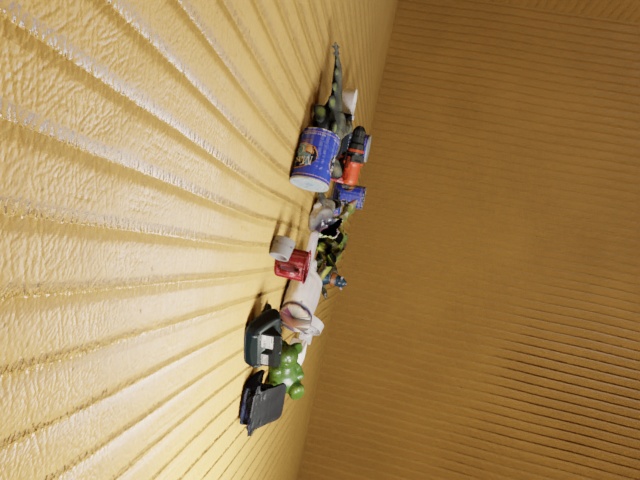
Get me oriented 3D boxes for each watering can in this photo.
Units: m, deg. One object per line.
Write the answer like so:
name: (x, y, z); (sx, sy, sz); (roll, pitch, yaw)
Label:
watering can: (-0.051, 0.141, 1.576); (0.339, 0.104, 0.230); (94, 11, -51)

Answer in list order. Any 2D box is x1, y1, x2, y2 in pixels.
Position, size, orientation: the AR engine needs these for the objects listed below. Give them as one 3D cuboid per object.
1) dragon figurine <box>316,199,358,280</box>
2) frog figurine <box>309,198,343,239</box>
dragon figurine: (0.061, 0.031, 2.011); (0.243, 0.123, 0.408); (1, 107, -67)
frog figurine: (0.005, -0.090, 1.788); (0.134, 0.123, 0.163); (76, -10, -55)
